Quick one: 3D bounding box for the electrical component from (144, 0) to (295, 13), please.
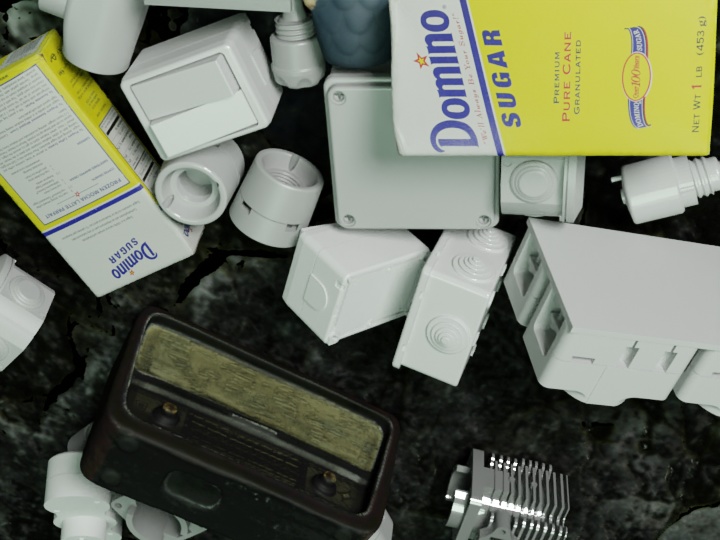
[{"bbox_3d":[-0.079,-0.231,0.610,0.089,0.061,0.150,4,125,5],"label":"electrical component"}]

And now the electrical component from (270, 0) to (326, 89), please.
[{"bbox_3d":[-0.040,-0.148,0.680,0.035,0.035,0.061,1,122,7],"label":"electrical component"}]

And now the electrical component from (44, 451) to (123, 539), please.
[{"bbox_3d":[-0.231,0.211,0.903,0.052,0.073,0.138,0,150,-6],"label":"electrical component"}]

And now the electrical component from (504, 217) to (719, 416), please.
[{"bbox_3d":[0.198,0.034,0.706,0.186,0.105,0.060,8,128,-15],"label":"electrical component"}]

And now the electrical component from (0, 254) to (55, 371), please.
[{"bbox_3d":[-0.273,0.032,0.811,0.051,0.080,0.080,37,121,-24],"label":"electrical component"}]

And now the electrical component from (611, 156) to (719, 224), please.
[{"bbox_3d":[0.207,-0.057,0.706,0.078,0.040,0.040,-14,122,17],"label":"electrical component"}]

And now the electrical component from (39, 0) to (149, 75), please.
[{"bbox_3d":[-0.175,-0.173,0.674,0.079,0.044,0.077,20,125,-6],"label":"electrical component"}]

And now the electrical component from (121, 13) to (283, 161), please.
[{"bbox_3d":[-0.108,-0.114,0.696,0.096,0.061,0.061,-16,121,18],"label":"electrical component"}]

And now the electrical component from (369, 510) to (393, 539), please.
[{"bbox_3d":[-0.027,0.219,0.922,0.095,0.053,0.059,-16,121,18],"label":"electrical component"}]

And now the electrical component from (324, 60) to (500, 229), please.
[{"bbox_3d":[0.036,-0.084,0.700,0.109,0.056,0.108,1,125,7],"label":"electrical component"}]

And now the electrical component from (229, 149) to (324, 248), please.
[{"bbox_3d":[-0.056,-0.051,0.739,0.055,0.055,0.047,22,121,-8],"label":"electrical component"}]

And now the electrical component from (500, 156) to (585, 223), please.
[{"bbox_3d":[0.118,-0.071,0.686,0.051,0.080,0.080,3,125,11],"label":"electrical component"}]

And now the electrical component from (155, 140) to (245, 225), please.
[{"bbox_3d":[-0.111,-0.063,0.741,0.055,0.047,0.055,4,125,5],"label":"electrical component"}]

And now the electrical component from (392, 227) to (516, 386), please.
[{"bbox_3d":[0.067,0.020,0.745,0.048,0.099,0.099,22,126,8],"label":"electrical component"}]

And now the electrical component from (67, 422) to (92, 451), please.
[{"bbox_3d":[-0.215,0.141,0.903,0.044,0.044,0.065,42,125,-20],"label":"electrical component"}]

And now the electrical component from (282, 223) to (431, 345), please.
[{"bbox_3d":[0.000,0.000,0.752,0.061,0.096,0.061,43,132,30],"label":"electrical component"}]
